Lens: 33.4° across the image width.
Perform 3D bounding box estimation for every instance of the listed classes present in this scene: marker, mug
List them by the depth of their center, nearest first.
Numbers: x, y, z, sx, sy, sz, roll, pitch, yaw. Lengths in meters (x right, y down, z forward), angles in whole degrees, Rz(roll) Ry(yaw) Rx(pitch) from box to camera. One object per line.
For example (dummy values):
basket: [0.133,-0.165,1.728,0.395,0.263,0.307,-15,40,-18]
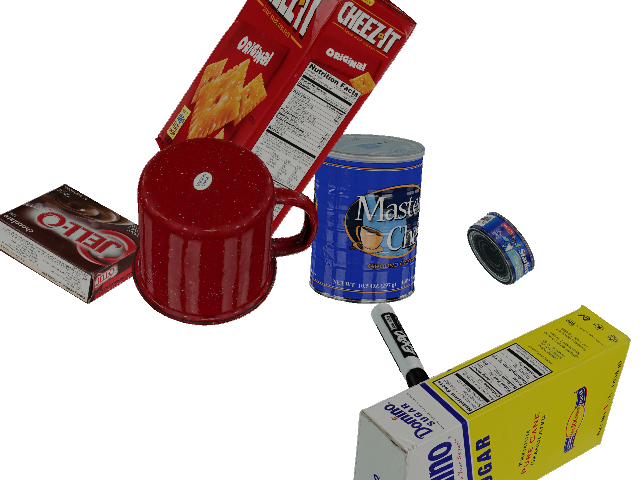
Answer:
mug: [-0.059,-0.009,0.659,0.117,0.093,0.081,-1,-40,-8]
marker: [0.064,0.087,0.835,0.020,0.020,0.121,0,28,-15]

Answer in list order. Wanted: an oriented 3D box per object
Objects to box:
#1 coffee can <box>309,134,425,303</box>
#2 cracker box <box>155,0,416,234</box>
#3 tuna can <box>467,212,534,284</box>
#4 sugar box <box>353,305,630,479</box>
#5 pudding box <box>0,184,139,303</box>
coffee can: [0.043,-0.023,1.012,0.103,0.140,0.103,2,16,-1]
cracker box: [-0.038,-0.122,0.843,0.072,0.214,0.164,26,17,-30]
tuna can: [0.214,0.010,1.276,0.033,0.086,0.086,-35,9,-13]
sugar box: [0.101,0.111,0.626,0.175,0.093,0.048,-23,42,-31]
pudding box: [-0.217,0.001,0.949,0.114,0.039,0.089,26,32,19]
